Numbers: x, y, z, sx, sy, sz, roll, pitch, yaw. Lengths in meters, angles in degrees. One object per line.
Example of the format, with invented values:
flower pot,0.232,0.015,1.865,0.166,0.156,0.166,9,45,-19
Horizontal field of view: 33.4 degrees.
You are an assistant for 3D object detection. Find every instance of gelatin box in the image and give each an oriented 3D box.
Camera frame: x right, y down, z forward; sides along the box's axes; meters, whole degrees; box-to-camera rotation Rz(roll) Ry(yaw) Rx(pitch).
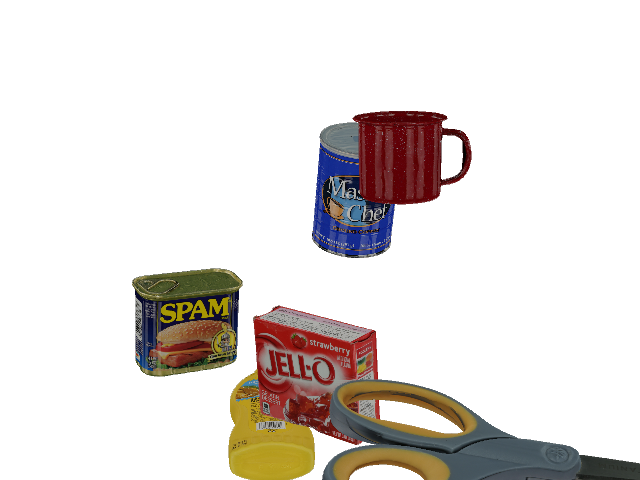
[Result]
gelatin box,-0.004,0.089,0.718,0.089,0.073,0.030,11,22,38

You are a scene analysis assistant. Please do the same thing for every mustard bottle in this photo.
mustard bottle,-0.059,0.203,1.260,0.096,0.058,0.191,-3,27,-2

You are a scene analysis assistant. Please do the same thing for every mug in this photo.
mug,0.091,-0.083,1.058,0.117,0.081,0.093,0,14,6

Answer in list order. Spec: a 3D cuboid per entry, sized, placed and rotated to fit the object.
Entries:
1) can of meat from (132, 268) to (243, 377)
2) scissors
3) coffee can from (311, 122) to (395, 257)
can of meat,-0.128,0.078,1.023,0.101,0.084,0.058,-5,20,-25
scissors,0.089,0.106,0.459,0.202,0.016,0.096,15,33,24
coffee can,0.045,-0.064,1.332,0.103,0.140,0.103,4,28,-2
